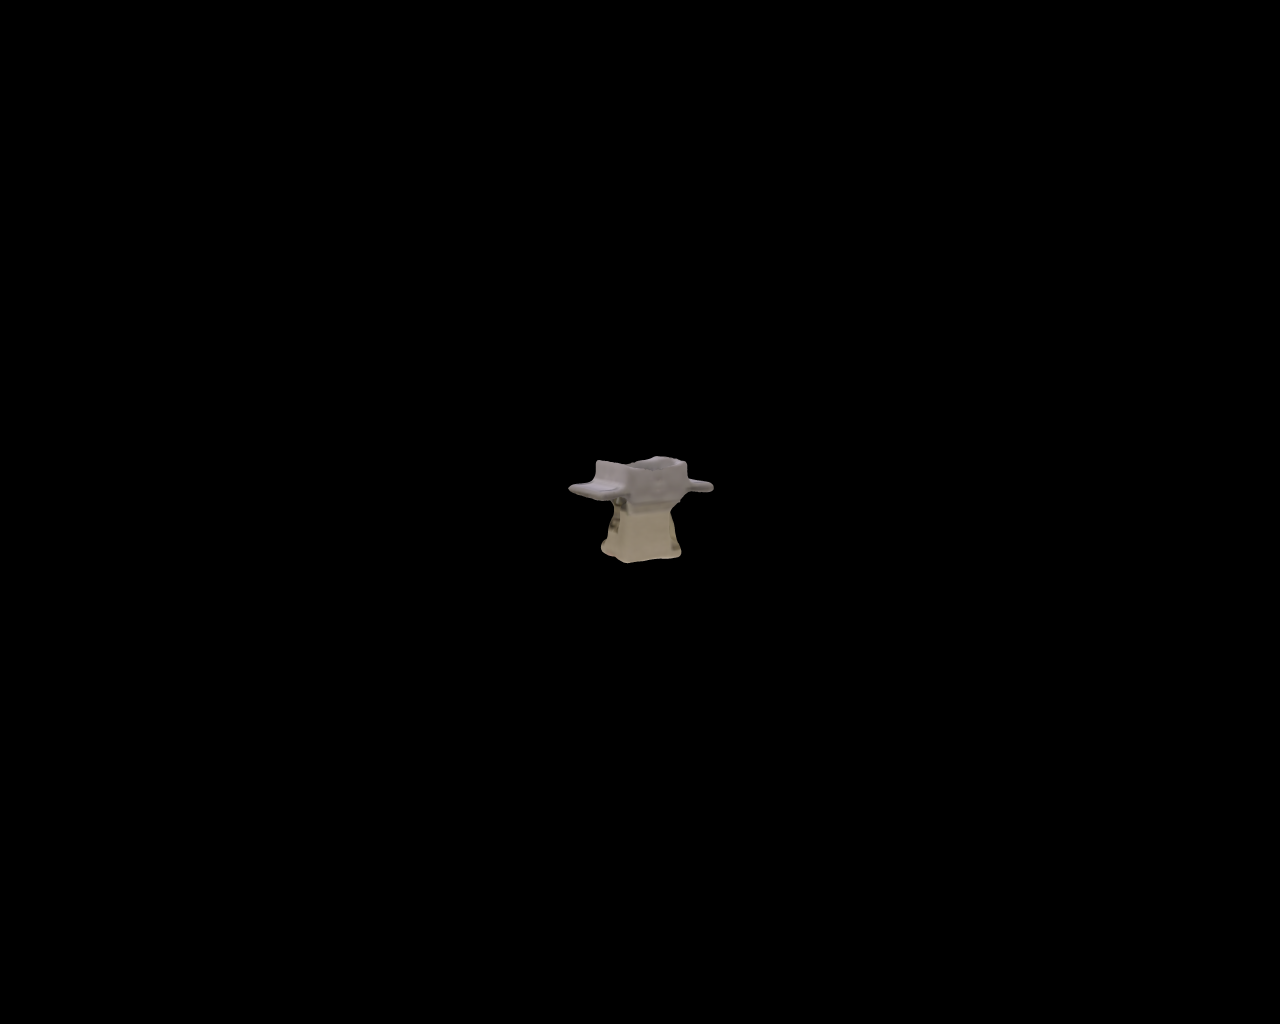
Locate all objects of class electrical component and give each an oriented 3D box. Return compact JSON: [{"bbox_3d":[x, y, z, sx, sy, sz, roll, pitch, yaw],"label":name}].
[{"bbox_3d":[0.001,-0.003,0.650,0.081,0.063,0.042,-5,12,-28],"label":"electrical component"}]
